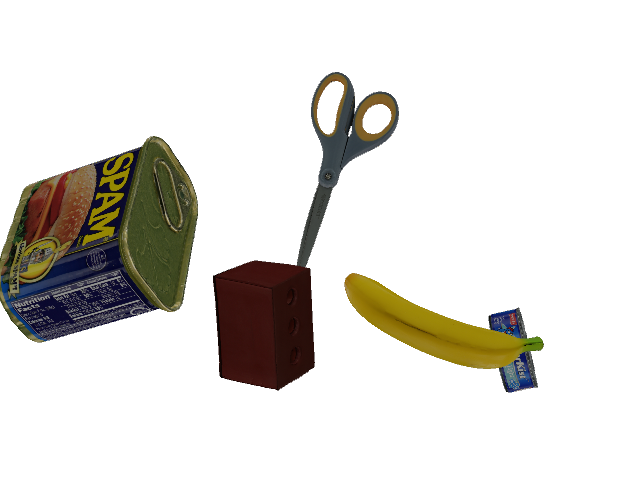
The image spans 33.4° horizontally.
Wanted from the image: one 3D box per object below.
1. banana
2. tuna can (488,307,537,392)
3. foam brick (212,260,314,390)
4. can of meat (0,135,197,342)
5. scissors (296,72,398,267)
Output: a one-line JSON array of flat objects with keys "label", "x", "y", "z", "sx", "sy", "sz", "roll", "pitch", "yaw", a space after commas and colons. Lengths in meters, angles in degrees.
[{"label": "banana", "x": 0.093, "y": 0.075, "z": 0.948, "sx": 0.198, "sy": 0.037, "sz": 0.069, "roll": 20, "pitch": 14, "yaw": 27}, {"label": "tuna can", "x": 0.203, "y": 0.116, "z": 1.124, "sx": 0.034, "sy": 0.086, "sz": 0.086, "roll": -14, "pitch": -3, "yaw": 11}, {"label": "foam brick", "x": -0.039, "y": 0.059, "z": 0.763, "sx": 0.051, "sy": 0.078, "sz": 0.052, "roll": 6, "pitch": 17, "yaw": 32}, {"label": "can of meat", "x": -0.120, "y": 0.000, "z": 0.575, "sx": 0.084, "sy": 0.102, "sz": 0.057, "roll": -16, "pitch": -49, "yaw": 18}, {"label": "scissors", "x": 0.027, "y": -0.068, "z": 1.042, "sx": 0.096, "sy": 0.202, "sz": 0.016, "roll": 1, "pitch": -12, "yaw": 4}]
